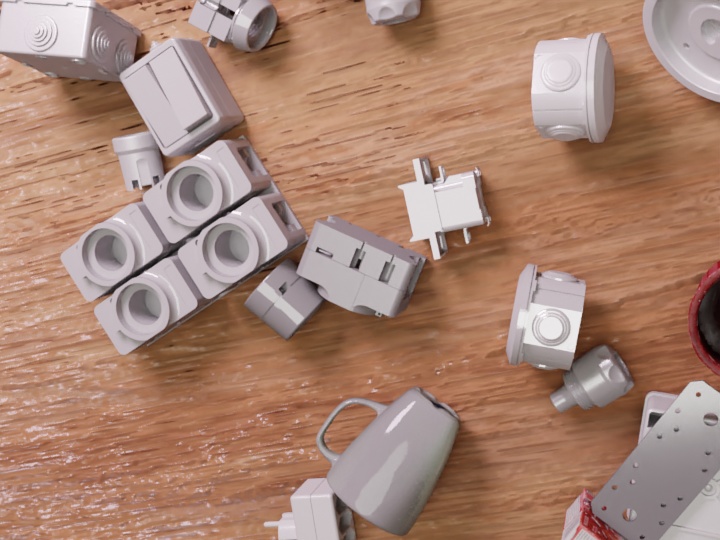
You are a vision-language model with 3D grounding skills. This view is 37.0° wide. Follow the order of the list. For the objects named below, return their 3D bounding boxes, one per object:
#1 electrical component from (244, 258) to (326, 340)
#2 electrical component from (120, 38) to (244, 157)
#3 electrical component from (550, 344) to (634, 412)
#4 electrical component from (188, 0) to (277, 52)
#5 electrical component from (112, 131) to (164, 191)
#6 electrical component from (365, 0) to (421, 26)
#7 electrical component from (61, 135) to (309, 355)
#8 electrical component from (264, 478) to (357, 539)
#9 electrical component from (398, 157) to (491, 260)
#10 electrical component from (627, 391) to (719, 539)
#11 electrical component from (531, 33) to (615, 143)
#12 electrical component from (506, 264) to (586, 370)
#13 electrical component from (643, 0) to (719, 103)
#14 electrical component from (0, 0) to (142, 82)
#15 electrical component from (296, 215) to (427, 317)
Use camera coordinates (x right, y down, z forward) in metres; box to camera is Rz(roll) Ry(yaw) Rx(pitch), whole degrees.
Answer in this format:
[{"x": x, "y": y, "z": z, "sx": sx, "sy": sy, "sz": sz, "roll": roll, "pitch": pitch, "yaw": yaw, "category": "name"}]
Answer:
[{"x": -0.062, "y": 0.026, "z": 0.904, "sx": 0.047, "sy": 0.055, "sz": 0.055, "roll": 43, "pitch": 107, "yaw": 2, "category": "electrical component"}, {"x": -0.153, "y": -0.150, "z": 0.898, "sx": 0.062, "sy": 0.061, "sz": 0.096, "roll": -30, "pitch": 90, "yaw": 18, "category": "electrical component"}, {"x": 0.180, "y": 0.090, "z": 0.850, "sx": 0.062, "sy": 0.043, "sz": 0.043, "roll": -35, "pitch": 88, "yaw": 19, "category": "electrical component"}, {"x": -0.102, "y": -0.209, "z": 0.883, "sx": 0.055, "sy": 0.048, "sz": 0.066, "roll": 31, "pitch": 106, "yaw": 17, "category": "electrical component"}, {"x": -0.190, "y": -0.094, "z": 0.930, "sx": 0.040, "sy": 0.040, "sz": 0.046, "roll": -7, "pitch": 102, "yaw": 17, "category": "electrical component"}, {"x": 0.023, "y": -0.226, "z": 0.845, "sx": 0.043, "sy": 0.043, "sz": 0.062, "roll": -9, "pitch": 94, "yaw": 17, "category": "electrical component"}, {"x": -0.153, "y": -0.019, "z": 0.920, "sx": 0.186, "sy": 0.060, "sz": 0.105, "roll": -33, "pitch": 89, "yaw": 18, "category": "electrical component"}, {"x": -0.047, "y": 0.228, "z": 0.935, "sx": 0.076, "sy": 0.047, "sz": 0.083, "roll": -7, "pitch": 97, "yaw": 17, "category": "electrical component"}, {"x": 0.069, "y": -0.053, "z": 0.860, "sx": 0.064, "sy": 0.042, "sz": 0.081, "roll": -12, "pitch": 96, "yaw": 14, "category": "electrical component"}, {"x": 0.268, "y": 0.159, "z": 0.828, "sx": 0.109, "sy": 0.056, "sz": 0.108, "roll": 9, "pitch": 101, "yaw": 15, "category": "electrical component"}, {"x": 0.160, "y": -0.135, "z": 0.802, "sx": 0.051, "sy": 0.080, "sz": 0.080, "roll": 2, "pitch": 99, "yaw": 21, "category": "electrical component"}, {"x": 0.144, "y": 0.038, "z": 0.834, "sx": 0.051, "sy": 0.080, "sz": 0.080, "roll": 10, "pitch": 101, "yaw": 9, "category": "electrical component"}, {"x": 0.262, "y": -0.177, "z": 0.754, "sx": 0.108, "sy": 0.108, "sz": 0.060, "roll": 44, "pitch": 71, "yaw": 6, "category": "electrical component"}, {"x": -0.244, "y": -0.191, "z": 0.899, "sx": 0.100, "sy": 0.100, "sz": 0.048, "roll": 7, "pitch": 88, "yaw": 15, "category": "electrical component"}, {"x": 0.000, "y": 0.000, "z": 0.884, "sx": 0.089, "sy": 0.050, "sz": 0.055, "roll": 24, "pitch": 104, "yaw": 11, "category": "electrical component"}]
